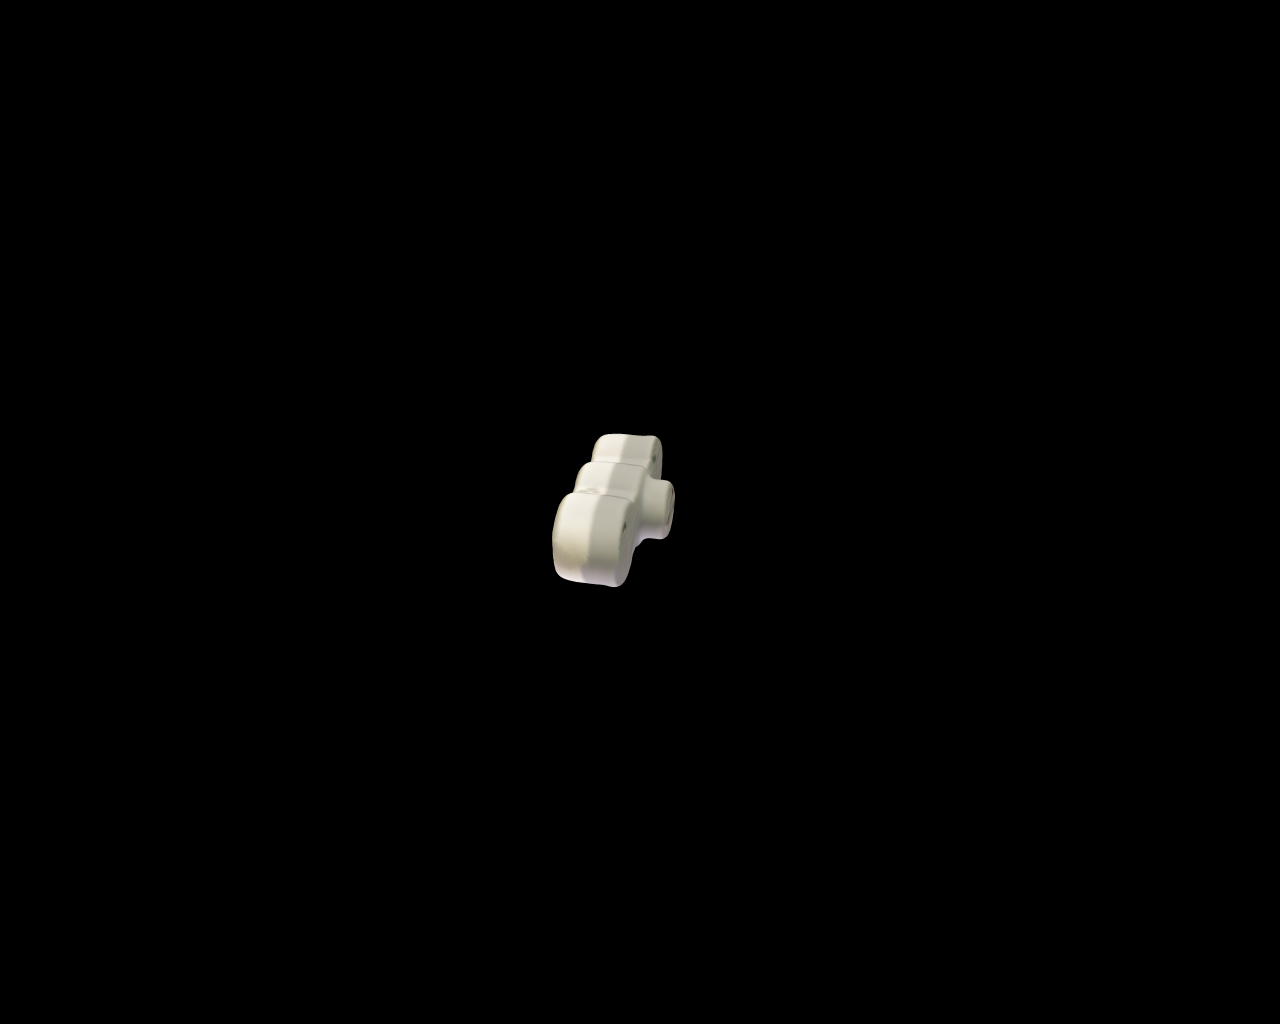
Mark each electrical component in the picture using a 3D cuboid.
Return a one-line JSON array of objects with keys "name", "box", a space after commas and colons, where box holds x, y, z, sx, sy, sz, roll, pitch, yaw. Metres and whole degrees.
[{"name": "electrical component", "box": [0.001, -0.003, 0.650, 0.074, 0.052, 0.138, 5, 29, 10]}]
